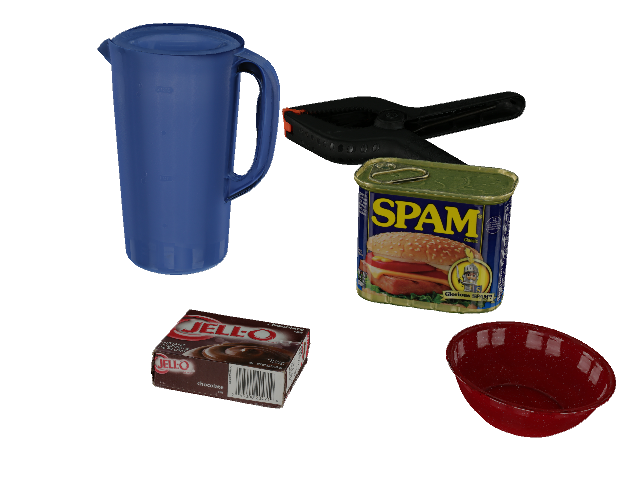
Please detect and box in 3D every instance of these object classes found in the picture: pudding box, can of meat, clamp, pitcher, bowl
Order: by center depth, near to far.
[{"bbox_3d":[0.073,-0.003,0.693,0.102,0.084,0.057,7,24,16],"label":"can of meat"},{"bbox_3d":[-0.073,0.096,0.889,0.113,0.039,0.090,10,21,10],"label":"pudding box"},{"bbox_3d":[0.071,-0.097,0.928,0.210,0.036,0.164,12,36,24],"label":"clamp"},{"bbox_3d":[0.198,0.141,1.029,0.162,0.055,0.162,4,26,-2],"label":"bowl"},{"bbox_3d":[-0.136,-0.091,1.082,0.144,0.243,0.149,-11,27,-29],"label":"pitcher"}]
